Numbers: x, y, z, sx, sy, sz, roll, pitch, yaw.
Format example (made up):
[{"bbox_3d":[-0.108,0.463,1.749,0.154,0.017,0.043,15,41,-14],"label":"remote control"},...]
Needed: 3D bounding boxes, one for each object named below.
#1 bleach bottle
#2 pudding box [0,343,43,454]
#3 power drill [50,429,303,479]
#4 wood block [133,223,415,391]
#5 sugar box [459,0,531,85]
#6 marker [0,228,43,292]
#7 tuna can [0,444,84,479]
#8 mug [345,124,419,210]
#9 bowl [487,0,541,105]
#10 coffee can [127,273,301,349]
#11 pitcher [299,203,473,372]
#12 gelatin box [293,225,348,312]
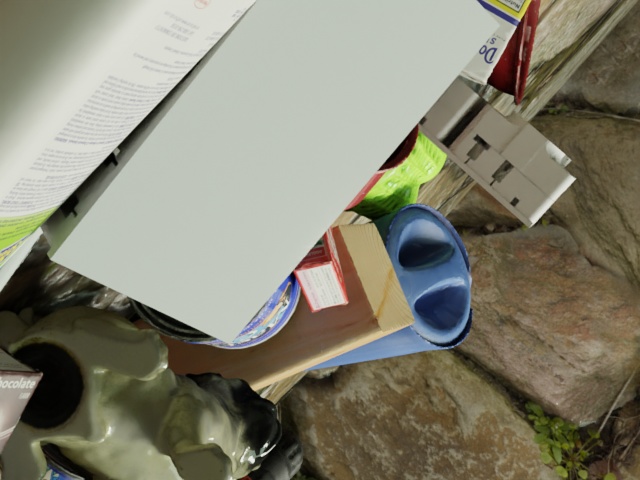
[{"bbox_3d":[-0.121,-0.031,0.378,0.251,0.068,0.102,-47,172,12],"label":"bleach bottle"},{"bbox_3d":[-0.197,0.092,0.506,0.090,0.039,0.113,-60,157,5],"label":"pudding box"},{"bbox_3d":[-0.119,0.146,0.776,0.184,0.188,0.057,-35,165,-49],"label":"power drill"},{"bbox_3d":[-0.042,0.069,0.863,0.206,0.090,0.090,-25,172,20],"label":"wood block"},{"bbox_3d":[0.118,-0.189,0.670,0.176,0.048,0.093,-64,-166,12],"label":"sugar box"},{"bbox_3d":[-0.169,0.024,0.532,0.121,0.020,0.020,-50,171,20],"label":"marker"},{"bbox_3d":[-0.200,0.164,0.803,0.034,0.086,0.086,-50,171,8],"label":"tuna can"},{"bbox_3d":[0.015,-0.082,0.784,0.082,0.093,0.117,128,-29,-59],"label":"mug"},{"bbox_3d":[0.148,-0.193,0.868,0.162,0.055,0.162,10,90,-78],"label":"bowl"},{"bbox_3d":[-0.070,0.022,0.735,0.103,0.103,0.140,-47,172,-2],"label":"coffee can"},{"bbox_3d":[0.010,0.056,1.015,0.243,0.149,0.144,-19,-162,39],"label":"pitcher"},{"bbox_3d":[-0.005,0.001,0.739,0.030,0.073,0.089,-14,156,4],"label":"gelatin box"}]
